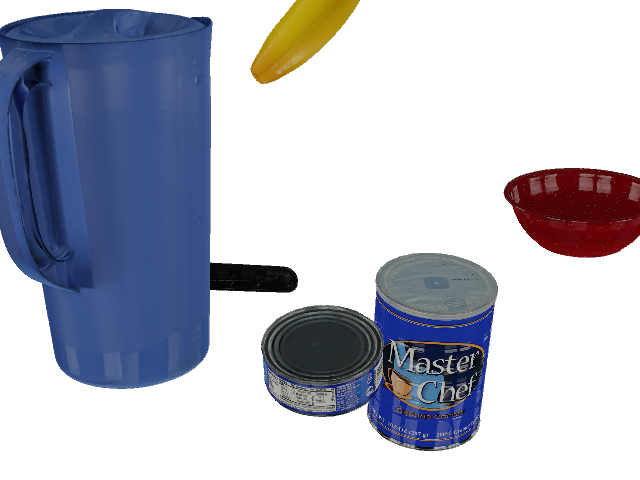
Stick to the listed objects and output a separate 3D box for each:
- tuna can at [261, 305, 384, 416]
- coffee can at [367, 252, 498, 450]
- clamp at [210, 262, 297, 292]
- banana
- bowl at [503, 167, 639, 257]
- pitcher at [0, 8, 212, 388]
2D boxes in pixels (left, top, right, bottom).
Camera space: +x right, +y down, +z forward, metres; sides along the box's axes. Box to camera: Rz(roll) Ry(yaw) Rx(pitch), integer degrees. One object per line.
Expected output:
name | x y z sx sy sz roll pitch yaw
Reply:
tuna can | 0.002 0.084 0.752 0.086 0.034 0.086 -2 34 1
coffee can | 0.095 0.096 0.929 0.103 0.140 0.103 2 28 -1
clamp | -0.150 0.040 1.055 0.210 0.036 0.164 13 21 38
banana | 0.008 -0.190 0.757 0.070 0.197 0.037 -10 -40 39
bowl | 0.271 -0.025 1.105 0.162 0.055 0.162 -2 23 1
pitcher | -0.139 -0.026 0.702 0.149 0.243 0.145 -7 21 -16
